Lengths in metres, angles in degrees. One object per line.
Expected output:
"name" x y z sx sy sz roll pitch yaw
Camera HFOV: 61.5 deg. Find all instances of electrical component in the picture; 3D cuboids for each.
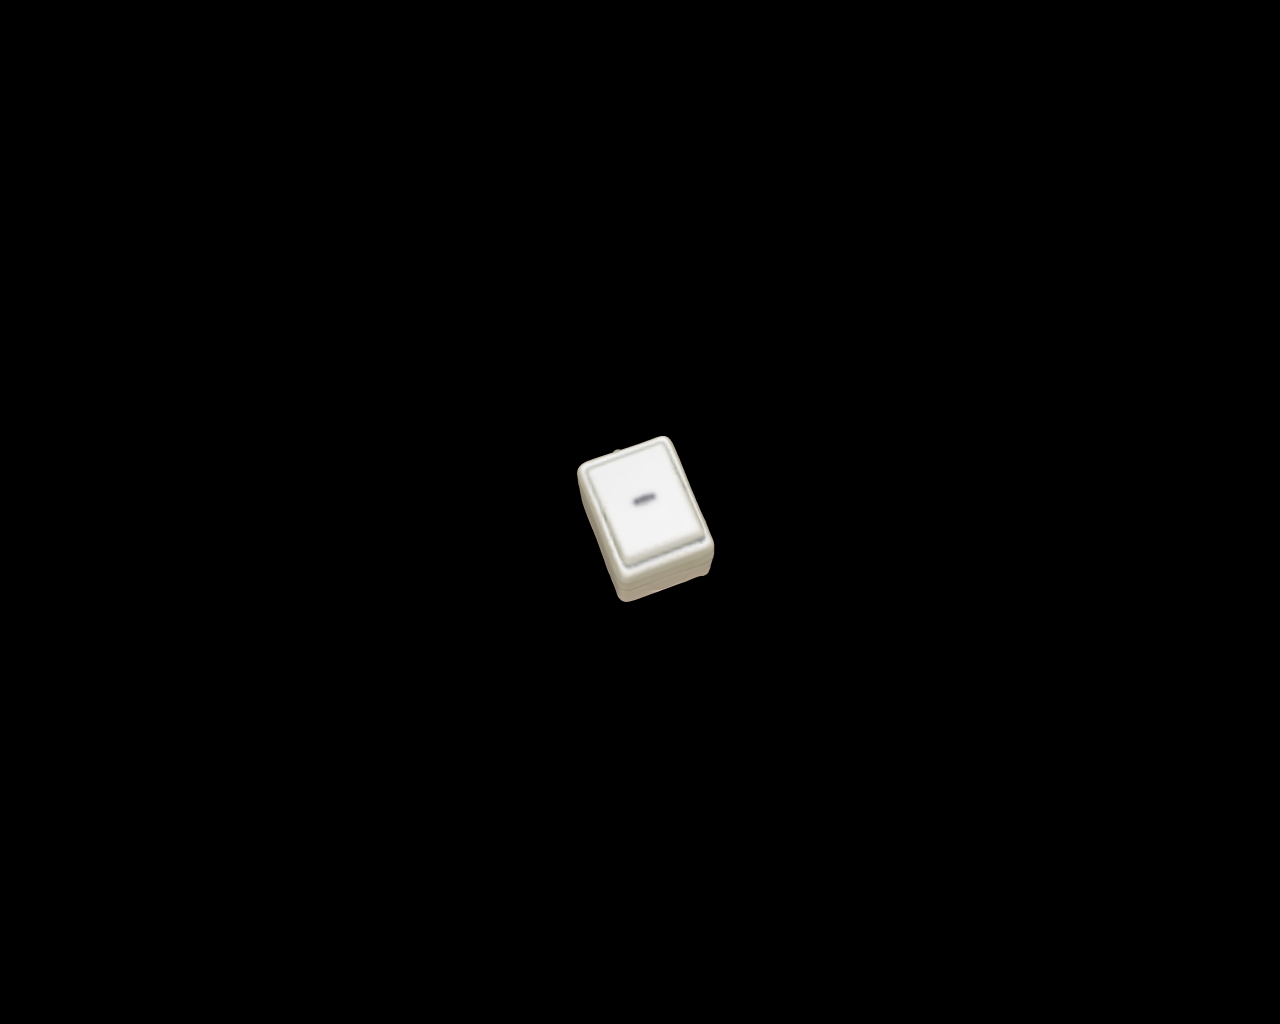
"electrical component" 0.001 -0.003 0.650 0.062 0.096 0.061 -19 -19 -7
